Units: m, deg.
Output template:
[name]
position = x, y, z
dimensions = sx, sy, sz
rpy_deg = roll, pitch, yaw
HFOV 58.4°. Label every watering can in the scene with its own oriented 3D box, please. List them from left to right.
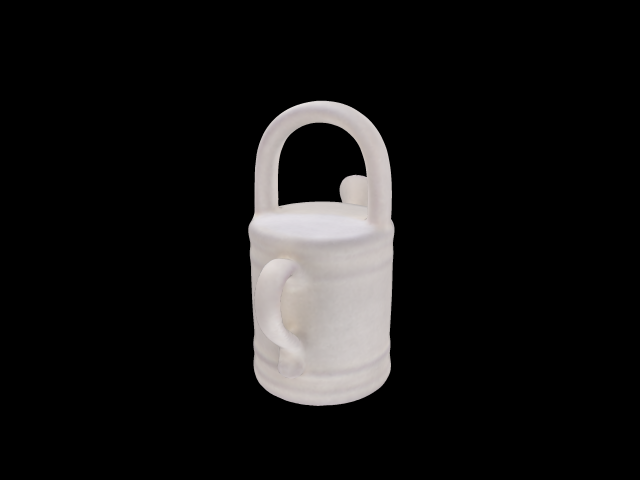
[watering can]
position = 0.002, 0.001, 0.401
dimensions = 0.101, 0.194, 0.173
rpy_deg = 0, 19, 0
